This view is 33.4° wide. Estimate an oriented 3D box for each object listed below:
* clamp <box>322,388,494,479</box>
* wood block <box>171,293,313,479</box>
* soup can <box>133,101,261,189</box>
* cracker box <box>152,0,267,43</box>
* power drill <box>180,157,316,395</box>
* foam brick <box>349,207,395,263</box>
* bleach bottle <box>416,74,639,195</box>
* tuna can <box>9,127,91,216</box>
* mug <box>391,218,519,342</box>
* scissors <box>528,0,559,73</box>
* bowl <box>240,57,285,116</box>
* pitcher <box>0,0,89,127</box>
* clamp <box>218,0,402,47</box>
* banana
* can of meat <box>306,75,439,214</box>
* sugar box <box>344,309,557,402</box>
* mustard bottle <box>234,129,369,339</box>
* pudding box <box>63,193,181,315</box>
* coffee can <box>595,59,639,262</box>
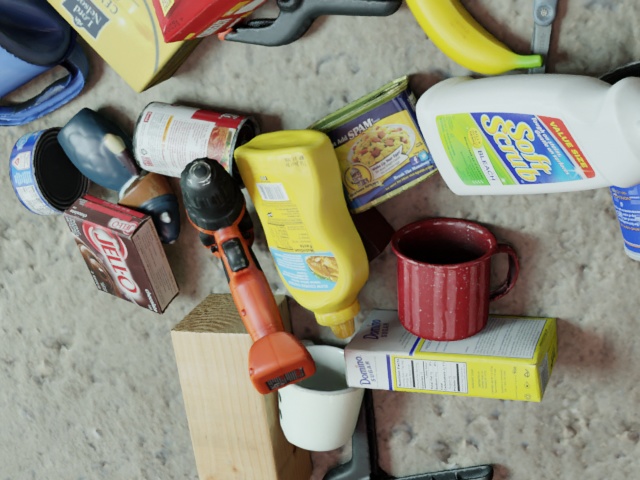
[{"bbox_3d":[0.067,0.253,1.083,0.164,0.036,0.210,31,117,10],"label":"clamp"},{"bbox_3d":[-0.075,0.166,1.073,0.090,0.090,0.206,0,111,22],"label":"wood block"},{"bbox_3d":[-0.114,-0.089,0.994,0.102,0.068,0.068,12,115,17],"label":"soup can"},{"bbox_3d":[-0.100,-0.283,0.840,0.164,0.072,0.214,-16,93,59],"label":"cracker box"},{"bbox_3d":[-0.064,0.032,0.924,0.057,0.184,0.188,-21,72,-1],"label":"power drill"},{"bbox_3d":[0.022,0.005,0.988,0.053,0.051,0.078,47,120,-2],"label":"foam brick"},{"bbox_3d":[0.175,-0.086,0.801,0.251,0.068,0.102,1,118,63],"label":"bleach bottle"},{"bbox_3d":[-0.266,-0.067,1.055,0.034,0.086,0.086,-7,109,26],"label":"tuna can"},{"bbox_3d":[0.121,0.034,0.949,0.117,0.093,0.081,-10,118,-13],"label":"mug"},{"bbox_3d":[0.199,-0.193,0.854,0.096,0.016,0.202,-4,110,23],"label":"scissors"},{"bbox_3d":[-0.041,-0.130,1.057,0.162,0.162,0.055,17,88,14],"label":"bowl"},{"bbox_3d":[-0.352,-0.170,1.032,0.243,0.144,0.149,-25,88,32],"label":"pitcher"},{"bbox_3d":[-0.024,-0.227,0.917,0.172,0.039,0.120,-15,103,27],"label":"clamp"},{"bbox_3d":[0.102,-0.208,0.877,0.070,0.037,0.198,-35,96,23],"label":"banana"},{"bbox_3d":[0.050,-0.082,0.930,0.102,0.057,0.084,-27,102,14],"label":"can of meat"},{"bbox_3d":[0.119,0.103,0.967,0.176,0.093,0.048,-1,110,23],"label":"sugar box"},{"bbox_3d":[-0.006,0.001,0.925,0.096,0.058,0.191,3,120,44],"label":"mustard bottle"},{"bbox_3d":[-0.195,0.014,1.055,0.090,0.039,0.113,19,144,30],"label":"pudding box"},{"bbox_3d":[0.272,-0.066,0.828,0.103,0.102,0.140,-12,106,26],"label":"coffee can"}]
